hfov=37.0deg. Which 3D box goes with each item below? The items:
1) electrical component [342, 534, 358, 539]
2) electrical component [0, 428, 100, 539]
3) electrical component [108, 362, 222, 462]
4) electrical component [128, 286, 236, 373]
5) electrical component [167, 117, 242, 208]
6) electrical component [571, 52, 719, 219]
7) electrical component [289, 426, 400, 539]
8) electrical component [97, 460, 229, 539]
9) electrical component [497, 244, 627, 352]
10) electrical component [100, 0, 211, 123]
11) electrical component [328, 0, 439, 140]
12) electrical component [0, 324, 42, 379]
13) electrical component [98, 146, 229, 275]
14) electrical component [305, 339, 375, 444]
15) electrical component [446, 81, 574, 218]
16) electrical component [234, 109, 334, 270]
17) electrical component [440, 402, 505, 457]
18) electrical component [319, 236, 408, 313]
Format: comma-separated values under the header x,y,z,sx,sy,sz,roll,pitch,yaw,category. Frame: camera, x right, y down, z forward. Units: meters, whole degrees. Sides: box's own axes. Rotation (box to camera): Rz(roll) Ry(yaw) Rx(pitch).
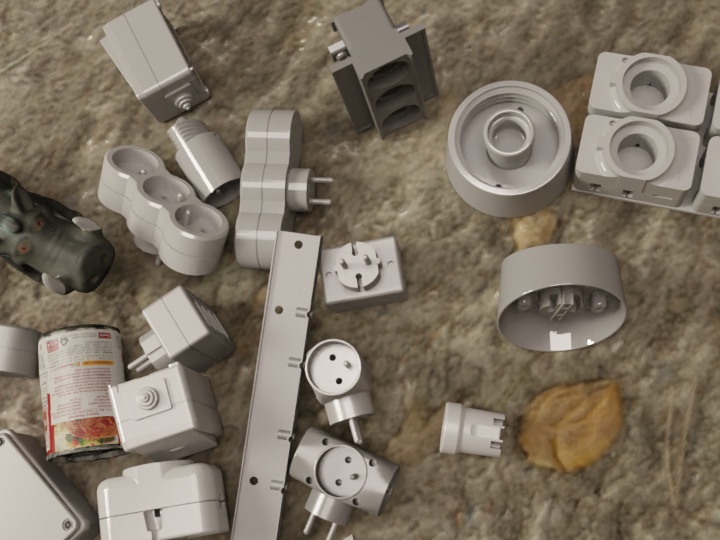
x,y,z,sx,sy,sz,roll,pitch,yaw,category
-0.030,0.243,0.828,0.081,0.043,0.043,-30,74,0,electrical component
-0.284,0.204,0.866,0.109,0.056,0.108,-44,75,-4,electrical component
-0.153,0.115,0.849,0.062,0.096,0.061,-19,75,3,electrical component
-0.152,0.060,0.869,0.076,0.083,0.047,-34,74,-1,electrical component
-0.135,-0.098,0.925,0.043,0.043,0.081,-32,74,-1,electrical component
0.274,-0.104,0.861,0.186,0.060,0.105,12,78,10,electrical component
-0.019,0.174,0.843,0.077,0.044,0.079,22,85,12,electrical component
-0.157,0.185,0.854,0.095,0.053,0.059,-11,75,5,electrical component
0.155,0.020,0.831,0.099,0.099,0.064,-2,71,7,electrical component
-0.178,-0.175,0.940,0.061,0.061,0.096,-28,74,0,electrical component
0.017,-0.164,0.879,0.079,0.121,0.063,-25,72,2,electrical component
-0.339,0.082,0.905,0.138,0.052,0.073,5,78,10,electrical component
-0.171,-0.038,0.909,0.138,0.052,0.073,40,130,26,electrical component
-0.011,0.098,0.843,0.043,0.077,0.079,-17,76,3,electrical component
0.122,-0.103,0.881,0.108,0.060,0.108,-2,76,8,electrical component
-0.059,-0.067,0.902,0.074,0.052,0.138,3,78,9,electrical component
0.088,0.126,0.843,0.046,0.040,0.040,8,78,3,electrical component
0.000,0.000,0.865,0.066,0.076,0.047,-10,76,5,electrical component
